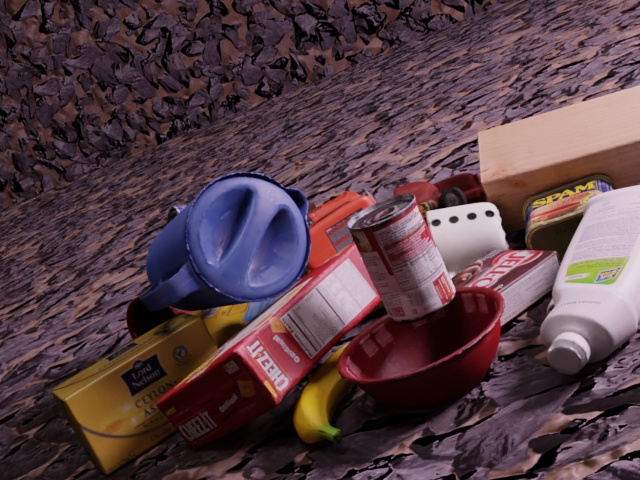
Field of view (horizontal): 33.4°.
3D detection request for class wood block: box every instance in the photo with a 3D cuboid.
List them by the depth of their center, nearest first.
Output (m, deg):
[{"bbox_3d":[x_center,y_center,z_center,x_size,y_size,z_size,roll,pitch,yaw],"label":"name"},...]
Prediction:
[{"bbox_3d":[0.288,-0.089,1.179,0.206,0.090,0.091,-15,43,20],"label":"wood block"}]

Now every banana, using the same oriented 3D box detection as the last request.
[{"bbox_3d":[0.020,0.140,1.010,0.070,0.037,0.197,1,25,22],"label":"banana"}]

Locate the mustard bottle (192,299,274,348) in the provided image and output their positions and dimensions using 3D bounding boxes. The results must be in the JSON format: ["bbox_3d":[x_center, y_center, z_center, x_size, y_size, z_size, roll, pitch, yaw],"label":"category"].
[{"bbox_3d":[-0.067,0.091,1.259,0.192,0.058,0.096,-17,19,29],"label":"mustard bottle"}]

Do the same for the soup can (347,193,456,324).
[{"bbox_3d":[0.076,0.017,0.980,0.068,0.102,0.068,-24,15,7],"label":"soup can"}]

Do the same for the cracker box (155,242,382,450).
[{"bbox_3d":[-0.041,0.106,1.073,0.213,0.072,0.164,-41,2,-43],"label":"cracker box"}]

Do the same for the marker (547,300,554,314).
[{"bbox_3d":[0.239,0.041,1.023,0.020,0.020,0.121,-16,17,30],"label":"marker"}]

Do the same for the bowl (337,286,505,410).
[{"bbox_3d":[0.099,0.105,0.957,0.162,0.055,0.162,-23,15,6],"label":"bowl"}]

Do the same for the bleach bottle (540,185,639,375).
[{"bbox_3d":[0.249,0.037,0.943,0.103,0.068,0.250,-14,21,39],"label":"bleach bottle"}]

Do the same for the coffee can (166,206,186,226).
[{"bbox_3d":[-0.117,0.004,1.360,0.140,0.103,0.103,-4,8,-20],"label":"coffee can"}]

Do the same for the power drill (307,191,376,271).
[{"bbox_3d":[-0.008,0.002,1.243,0.184,0.057,0.188,-34,10,-11],"label":"power drill"}]

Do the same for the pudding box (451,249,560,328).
[{"bbox_3d":[0.173,0.049,1.061,0.113,0.039,0.090,-33,17,-29],"label":"pudding box"}]

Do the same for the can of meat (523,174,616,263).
[{"bbox_3d":[0.264,-0.018,1.113,0.102,0.057,0.084,-20,18,19],"label":"can of meat"}]

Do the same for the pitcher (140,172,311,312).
[{"bbox_3d":[-0.121,0.020,1.167,0.149,0.145,0.243,10,-13,-21],"label":"pitcher"}]

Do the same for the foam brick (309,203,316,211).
[{"bbox_3d":[-0.029,-0.012,1.562,0.051,0.053,0.078,-19,17,21],"label":"foam brick"}]

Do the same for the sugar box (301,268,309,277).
[{"bbox_3d":[0.035,0.037,1.305,0.093,0.048,0.176,-29,17,-15],"label":"sugar box"}]

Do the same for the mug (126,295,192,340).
[{"bbox_3d":[-0.193,0.106,1.379,0.081,0.093,0.117,-36,-18,-52],"label":"mug"}]
